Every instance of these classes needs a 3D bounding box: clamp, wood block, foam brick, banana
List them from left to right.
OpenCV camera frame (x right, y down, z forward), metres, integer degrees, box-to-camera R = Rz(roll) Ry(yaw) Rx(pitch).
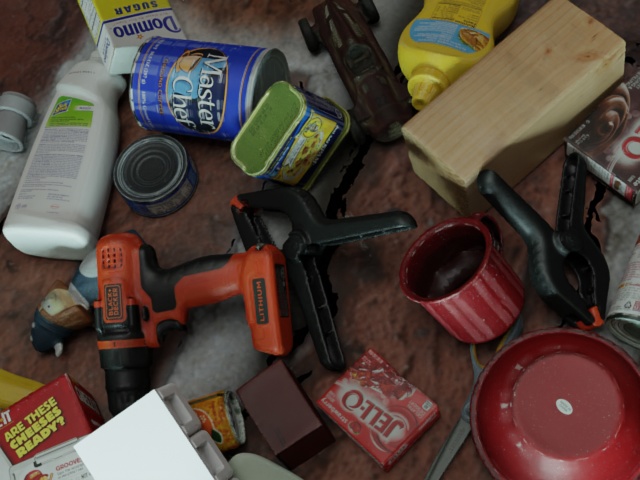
[{"bbox_3d":[-0.344,0.122,1.082,0.069,0.037,0.198,-46,62,-10],"label":"banana"},{"bbox_3d":[-0.032,0.160,0.973,0.053,0.051,0.078,-33,61,-2],"label":"foam brick"},{"bbox_3d":[-0.007,0.001,1.028,0.210,0.036,0.165,43,108,34],"label":"clamp"},{"bbox_3d":[0.189,-0.128,1.036,0.206,0.090,0.090,-41,61,-7],"label":"wood block"},{"bbox_3d":[0.224,-0.003,0.976,0.120,0.039,0.171,-22,84,-23],"label":"clamp"}]

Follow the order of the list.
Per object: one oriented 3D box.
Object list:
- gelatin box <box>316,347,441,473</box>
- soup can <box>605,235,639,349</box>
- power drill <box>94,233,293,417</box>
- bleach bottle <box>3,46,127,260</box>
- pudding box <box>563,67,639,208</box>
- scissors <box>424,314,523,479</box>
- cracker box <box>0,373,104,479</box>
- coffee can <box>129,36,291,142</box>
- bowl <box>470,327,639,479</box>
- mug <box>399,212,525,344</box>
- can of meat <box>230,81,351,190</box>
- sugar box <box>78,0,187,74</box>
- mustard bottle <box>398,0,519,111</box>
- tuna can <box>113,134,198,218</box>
[{"bbox_3d":[0.053,0.153,0.966,0.073,0.030,0.089,-45,62,-9],"label":"gelatin box"},{"bbox_3d":[0.299,0.040,0.936,0.069,0.068,0.102,19,71,22],"label":"soup can"},{"bbox_3d":[-0.123,0.079,1.009,0.188,0.057,0.184,-5,88,11],"label":"power drill"},{"bbox_3d":[-0.258,-0.103,1.159,0.103,0.068,0.250,4,63,16],"label":"bleach bottle"},{"bbox_3d":[0.304,-0.099,1.020,0.113,0.039,0.090,-43,62,-9],"label":"pudding box"},{"bbox_3d":[0.157,0.151,0.948,0.096,0.016,0.201,12,68,20],"label":"scissors"},{"bbox_3d":[-0.251,0.257,0.972,0.164,0.072,0.214,-30,60,-2],"label":"cracker box"},{"bbox_3d":[-0.114,-0.157,1.124,0.140,0.102,0.102,9,67,19],"label":"coffee can"},{"bbox_3d":[0.207,0.145,0.903,0.162,0.055,0.162,-3,70,9],"label":"bowl"},{"bbox_3d":[0.136,0.030,0.964,0.093,0.081,0.117,-3,52,43],"label":"mug"},{"bbox_3d":[-0.030,-0.103,1.065,0.057,0.083,0.102,42,105,30],"label":"can of meat"},{"bbox_3d":[-0.222,-0.266,1.217,0.093,0.048,0.176,-9,53,-30],"label":"sugar box"},{"bbox_3d":[0.132,-0.200,1.080,0.096,0.058,0.191,17,54,15],"label":"mustard bottle"},{"bbox_3d":[-0.175,-0.069,1.135,0.086,0.033,0.086,-6,63,11],"label":"tuna can"}]
